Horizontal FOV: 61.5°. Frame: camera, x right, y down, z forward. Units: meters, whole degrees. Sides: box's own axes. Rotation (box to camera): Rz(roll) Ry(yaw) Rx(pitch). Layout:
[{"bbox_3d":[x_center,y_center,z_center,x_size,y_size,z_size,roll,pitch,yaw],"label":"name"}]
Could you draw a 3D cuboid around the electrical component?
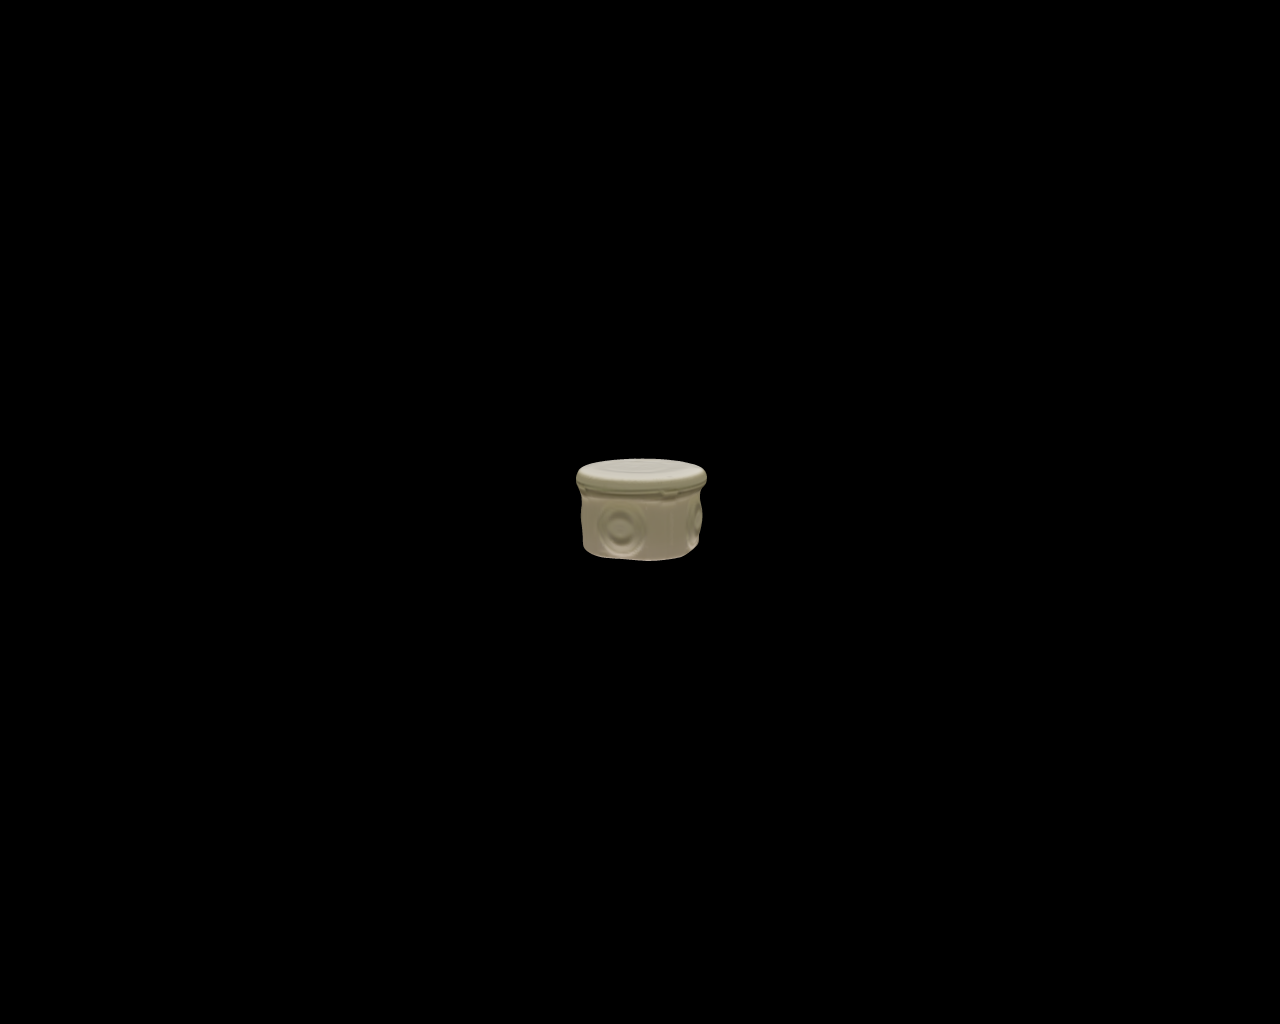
[{"bbox_3d":[0.001,-0.003,0.650,0.080,0.051,0.080,0,12,0],"label":"electrical component"}]
